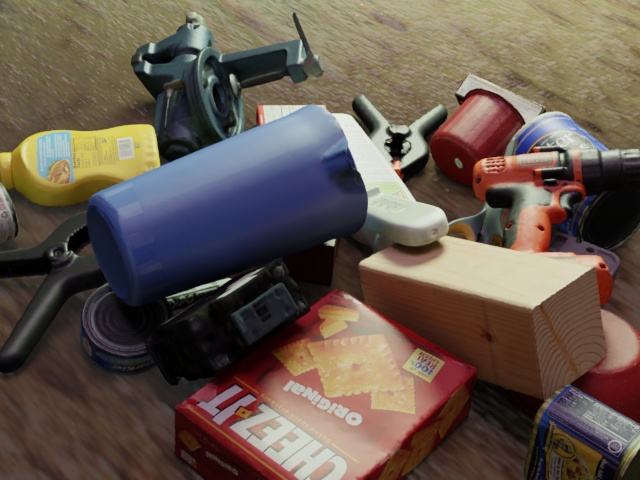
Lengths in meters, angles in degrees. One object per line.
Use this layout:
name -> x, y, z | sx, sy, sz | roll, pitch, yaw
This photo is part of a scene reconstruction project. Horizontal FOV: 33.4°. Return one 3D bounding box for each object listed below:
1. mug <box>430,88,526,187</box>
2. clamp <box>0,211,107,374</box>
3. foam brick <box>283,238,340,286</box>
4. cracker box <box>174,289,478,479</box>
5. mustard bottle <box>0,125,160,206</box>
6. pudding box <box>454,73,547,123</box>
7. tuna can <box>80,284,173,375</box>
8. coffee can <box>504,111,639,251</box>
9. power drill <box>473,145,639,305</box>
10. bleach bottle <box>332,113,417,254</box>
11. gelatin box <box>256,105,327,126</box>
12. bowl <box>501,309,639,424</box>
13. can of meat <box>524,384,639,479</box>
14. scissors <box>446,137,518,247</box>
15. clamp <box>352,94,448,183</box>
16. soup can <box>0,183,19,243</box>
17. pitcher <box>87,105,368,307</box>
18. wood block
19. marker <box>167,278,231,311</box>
mug -> 0.177, -0.116, 1.256 | 0.081, 0.093, 0.117 | -46, 19, -22
clamp -> -0.259, 0.022, 1.040 | 0.209, 0.036, 0.165 | -38, 52, -20
foam brick -> -0.007, 0.001, 1.114 | 0.053, 0.051, 0.078 | 8, 38, 4
cracker box -> 0.007, 0.146, 0.913 | 0.164, 0.072, 0.213 | 30, 45, 29
mustard bottle -> -0.275, -0.081, 1.182 | 0.191, 0.058, 0.096 | -4, 53, -12
pudding box -> 0.226, -0.150, 1.301 | 0.114, 0.090, 0.039 | 28, 82, 29
tuna can -> -0.179, 0.080, 0.990 | 0.086, 0.034, 0.086 | 6, 53, -9
coffee can -> 0.285, -0.065, 1.190 | 0.102, 0.103, 0.140 | -15, 42, -24
power drill -> 0.243, -0.019, 1.051 | 0.184, 0.057, 0.187 | -5, 43, 14
bleach bottle -> 0.045, -0.045, 1.172 | 0.102, 0.068, 0.251 | -10, 42, -23
gelatin box -> -0.032, -0.135, 1.304 | 0.089, 0.030, 0.073 | 0, 37, -7
bowl -> 0.250, 0.112, 1.000 | 0.162, 0.055, 0.162 | 3, 37, -2
can of meat -> 0.219, 0.178, 0.874 | 0.084, 0.102, 0.057 | 30, 45, 31
scissors -> 0.168, -0.036, 1.135 | 0.096, 0.016, 0.201 | 15, 62, -18
clamp -> 0.104, -0.124, 1.298 | 0.120, 0.039, 0.171 | -3, 42, -1
soup can -> -0.367, -0.016, 1.082 | 0.102, 0.068, 0.069 | -23, 46, -32
pitcher -> -0.090, -0.027, 1.001 | 0.242, 0.149, 0.145 | -22, 48, -25
wood block -> 0.141, 0.062, 0.964 | 0.090, 0.091, 0.206 | -28, 26, -34
marker -> -0.143, 0.060, 1.049 | 0.121, 0.020, 0.020 | -14, 42, -22
